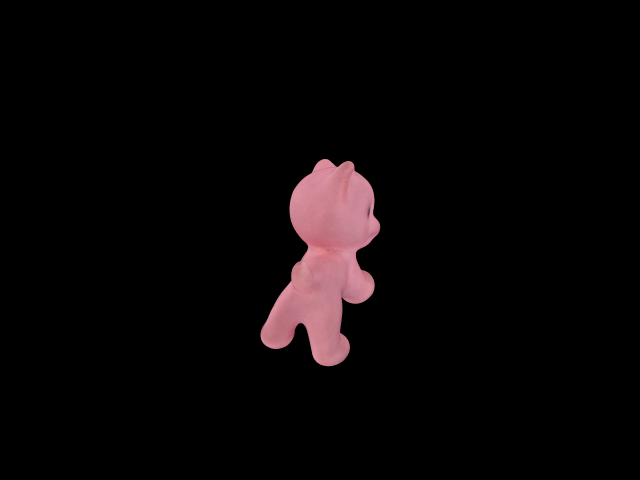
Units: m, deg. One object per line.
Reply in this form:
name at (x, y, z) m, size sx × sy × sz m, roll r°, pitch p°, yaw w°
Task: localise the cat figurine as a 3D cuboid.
cat figurine at (0.004, 0.001, 0.400) m, size 0.067 × 0.118 × 0.128 m, roll 11°, pitch 39°, yaw 14°
